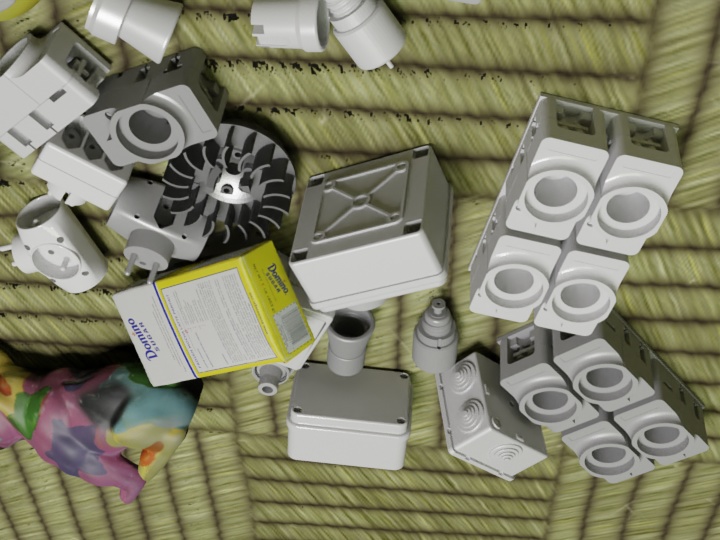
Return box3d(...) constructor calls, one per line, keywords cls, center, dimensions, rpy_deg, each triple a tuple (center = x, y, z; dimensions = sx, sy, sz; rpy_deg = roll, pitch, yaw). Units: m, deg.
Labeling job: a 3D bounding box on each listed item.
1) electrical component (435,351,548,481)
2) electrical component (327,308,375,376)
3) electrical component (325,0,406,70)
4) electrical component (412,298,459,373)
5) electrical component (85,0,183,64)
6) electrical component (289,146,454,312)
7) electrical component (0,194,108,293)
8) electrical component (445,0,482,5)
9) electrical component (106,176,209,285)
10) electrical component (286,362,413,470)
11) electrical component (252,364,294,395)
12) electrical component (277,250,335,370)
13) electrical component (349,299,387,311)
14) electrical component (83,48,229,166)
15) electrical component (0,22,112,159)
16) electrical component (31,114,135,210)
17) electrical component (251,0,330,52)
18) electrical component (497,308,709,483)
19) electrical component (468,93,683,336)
box3d(cls="electrical component", center=(0.119, 0.130, 0.969), dimensions=(0.100, 0.099, 0.048), rpy_deg=(30, 128, -36))
box3d(cls="electrical component", center=(-0.011, 0.065, 0.962), dimensions=(0.044, 0.044, 0.065), rpy_deg=(7, 140, 0))
box3d(cls="electrical component", center=(-0.002, -0.171, 0.724), dimensions=(0.040, 0.040, 0.078), rpy_deg=(-22, 128, 26))
box3d(cls="electrical component", center=(0.067, 0.056, 0.943), dimensions=(0.040, 0.040, 0.078), rpy_deg=(4, 135, 3))
box3d(cls="electrical component", center=(-0.155, -0.173, 0.739), dimensions=(0.055, 0.045, 0.045), rpy_deg=(22, 133, -14))
box3d(cls="electrical component", center=(0.011, -0.032, 0.814), dimensions=(0.109, 0.108, 0.056), rpy_deg=(-13, 129, 20))
box3d(cls="electrical component", center=(-0.266, -0.018, 0.908), dimensions=(0.079, 0.044, 0.077), rpy_deg=(-11, 133, 18))
box3d(cls="electrical component", center=(0.040, -0.220, 0.663), dimensions=(0.100, 0.048, 0.099), rpy_deg=(9, 135, -1))
box3d(cls="electrical component", center=(-0.166, -0.026, 0.864), dimensions=(0.077, 0.079, 0.043), rpy_deg=(24, 151, -16))
box3d(cls="electrical component", center=(-0.009, 0.134, 1.002), dimensions=(0.113, 0.078, 0.057), rpy_deg=(6, 128, 1))
box3d(cls="electrical component", center=(-0.079, 0.084, 0.974), dimensions=(0.048, 0.062, 0.048), rpy_deg=(4, 135, 4))
box3d(cls="electrical component", center=(-0.060, 0.034, 0.923), dimensions=(0.062, 0.061, 0.096), rpy_deg=(21, 134, -13))
box3d(cls="electrical component", center=(0.000, 0.000, 0.893), dimensions=(0.066, 0.048, 0.055), rpy_deg=(-4, 127, 11))
box3d(cls="electrical component", center=(-0.149, -0.116, 0.787), dimensions=(0.089, 0.055, 0.050), rpy_deg=(-14, 132, 20))
box3d(cls="electrical component", center=(-0.236, -0.133, 0.785), dimensions=(0.089, 0.050, 0.056), rpy_deg=(-28, 125, 31))
box3d(cls="electrical component", center=(-0.221, -0.076, 0.843), dimensions=(0.066, 0.047, 0.077), rpy_deg=(28, 135, -20))
box3d(cls="electrical component", center=(-0.047, -0.169, 0.733), dimensions=(0.046, 0.040, 0.040), rpy_deg=(3, 135, 12))
box3d(cls="electrical component", center=(0.221, 0.115, 0.968), dimensions=(0.105, 0.060, 0.186), rpy_deg=(-29, 125, 31))
box3d(cls="electrical component", center=(0.160, -0.033, 0.827), dimensions=(0.105, 0.060, 0.186), rpy_deg=(12, 135, -5))
